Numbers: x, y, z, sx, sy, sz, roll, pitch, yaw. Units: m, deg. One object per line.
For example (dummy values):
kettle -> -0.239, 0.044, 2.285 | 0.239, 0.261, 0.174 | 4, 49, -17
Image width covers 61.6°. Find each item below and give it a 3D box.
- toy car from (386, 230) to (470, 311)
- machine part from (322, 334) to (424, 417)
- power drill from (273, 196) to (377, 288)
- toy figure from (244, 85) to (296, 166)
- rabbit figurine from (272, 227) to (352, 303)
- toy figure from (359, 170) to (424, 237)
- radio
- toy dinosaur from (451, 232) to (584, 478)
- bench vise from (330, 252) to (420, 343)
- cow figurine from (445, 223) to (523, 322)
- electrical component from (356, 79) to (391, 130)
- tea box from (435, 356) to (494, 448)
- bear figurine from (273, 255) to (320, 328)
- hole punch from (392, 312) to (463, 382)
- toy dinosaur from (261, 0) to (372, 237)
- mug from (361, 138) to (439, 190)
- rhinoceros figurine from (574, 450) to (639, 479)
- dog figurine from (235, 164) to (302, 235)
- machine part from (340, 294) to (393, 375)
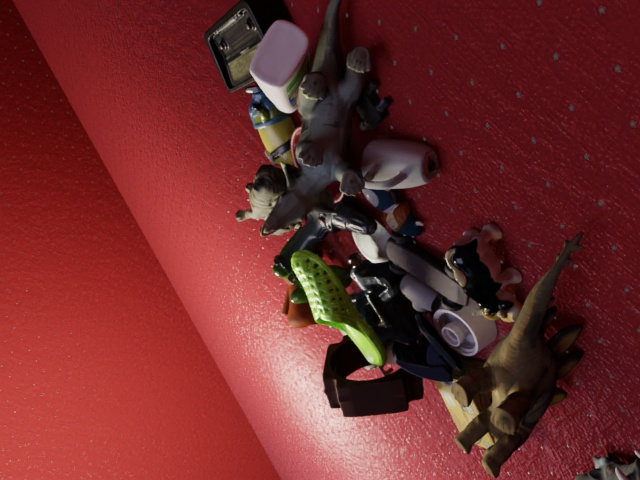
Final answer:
toy car -> 0.193, 0.048, 0.955 | 0.202, 0.053, 0.089 | 34, 135, 45
machine part -> 0.113, 0.276, 1.131 | 0.201, 0.202, 0.087 | -73, -30, -68
power drill -> -0.002, -0.003, 1.103 | 0.232, 0.086, 0.207 | 42, 115, 42
toy figure -> -0.090, -0.233, 1.098 | 0.089, 0.082, 0.180 | 14, 128, 57
rabbit figurine -> -0.013, 0.069, 1.244 | 0.170, 0.159, 0.121 | 28, 135, 19
toy figure -> 0.124, -0.065, 0.950 | 0.154, 0.058, 0.064 | 56, -168, -1
radio -> -0.133, -0.373, 1.023 | 0.230, 0.073, 0.131 | 2, 122, 58
toy dinosaur -> 0.293, 0.196, 0.785 | 0.105, 0.198, 0.470 | 37, 147, 36
bench vise -> 0.089, 0.134, 1.125 | 0.223, 0.129, 0.241 | 45, 138, -20
cow figurine -> 0.255, 0.068, 0.824 | 0.068, 0.098, 0.167 | -12, 108, 55
electrical component -> 0.081, -0.220, 0.887 | 0.063, 0.021, 0.094 | 56, 154, 3
tea box -> 0.300, 0.315, 1.046 | 0.098, 0.068, 0.169 | -3, 118, 61
bear figurine -> -0.047, 0.129, 1.403 | 0.132, 0.120, 0.196 | 19, -124, -65
hole punch -> 0.200, 0.214, 1.011 | 0.116, 0.092, 0.142 | 44, -174, -1
toy dinosaur -> 0.006, -0.192, 0.875 | 0.192, 0.131, 0.404 | -156, 77, -73
mug -> 0.124, -0.116, 0.846 | 0.107, 0.109, 0.080 | 7, 125, 41
rhinoceros figurine -> 0.472, 0.390, 0.847 | 0.112, 0.073, 0.190 | 57, 157, 25
dog figurine -> -0.087, -0.085, 1.201 | 0.190, 0.172, 0.121 | -24, 56, 62
machine part -> 0.094, 0.218, 1.275 | 0.243, 0.079, 0.079 | 57, 153, 2
